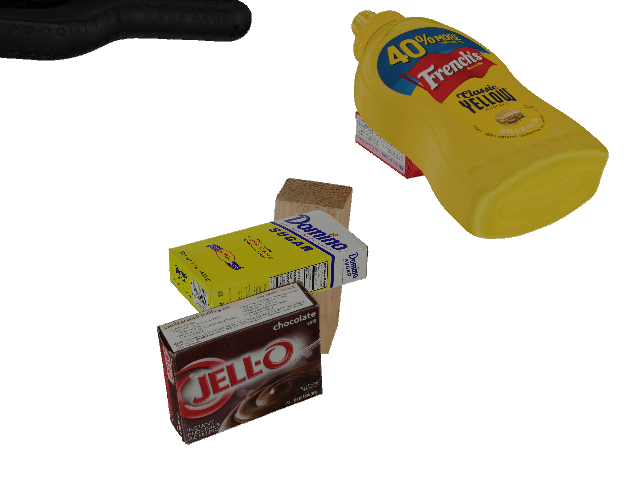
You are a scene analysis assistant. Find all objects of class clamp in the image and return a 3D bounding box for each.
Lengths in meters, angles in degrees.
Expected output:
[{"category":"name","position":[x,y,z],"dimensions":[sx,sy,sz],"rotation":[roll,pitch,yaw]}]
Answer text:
[{"category":"clamp","position":[-0.141,-0.144,0.645],"dimensions":[0.171,0.039,0.120],"rotation":[-11,31,-29]}]

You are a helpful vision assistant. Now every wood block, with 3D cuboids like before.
[{"category":"wood block","position":[-0.017,0.033,1.408],"dimensions":[0.090,0.206,0.090],"rotation":[8,23,6]}]

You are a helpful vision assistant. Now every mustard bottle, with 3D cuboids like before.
[{"category":"mustard bottle","position":[0.076,-0.083,0.642],"dimensions":[0.096,0.058,0.192],"rotation":[-20,49,-24]}]

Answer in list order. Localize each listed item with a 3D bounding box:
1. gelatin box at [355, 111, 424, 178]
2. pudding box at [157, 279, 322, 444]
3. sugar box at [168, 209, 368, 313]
[{"category":"gelatin box","position":[0.079,-0.082,0.841],"dimensions":[0.073,0.030,0.089],"rotation":[-11,27,-22]},{"category":"pudding box","position":[-0.056,0.086,0.762],"dimensions":[0.113,0.090,0.039],"rotation":[-19,42,-21]},{"category":"sugar box","position":[-0.050,0.022,1.052],"dimensions":[0.176,0.048,0.093],"rotation":[-18,36,-27]}]
